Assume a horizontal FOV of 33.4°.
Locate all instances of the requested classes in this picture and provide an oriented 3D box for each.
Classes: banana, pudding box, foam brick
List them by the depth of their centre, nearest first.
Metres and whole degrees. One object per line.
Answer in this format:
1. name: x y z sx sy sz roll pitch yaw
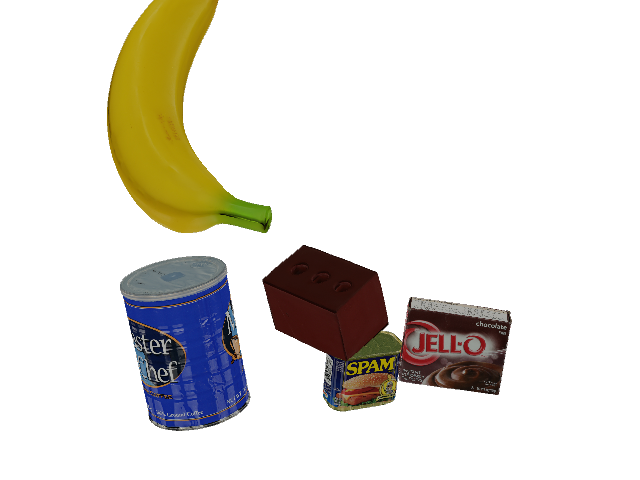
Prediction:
1. banana: -0.074 -0.069 0.539 0.069 0.198 0.037 -5 -40 -12
2. foam brick: 0.004 0.047 0.819 0.078 0.051 0.052 20 45 37
3. pudding box: 0.146 0.114 1.164 0.113 0.090 0.039 7 23 3

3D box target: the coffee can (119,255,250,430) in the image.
1. coffee can: -0.130 0.098 1.034 0.103 0.140 0.103 -8 18 2

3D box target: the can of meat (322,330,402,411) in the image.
1. can of meat: 0.054 0.172 1.405 0.102 0.084 0.057 -5 25 -22
